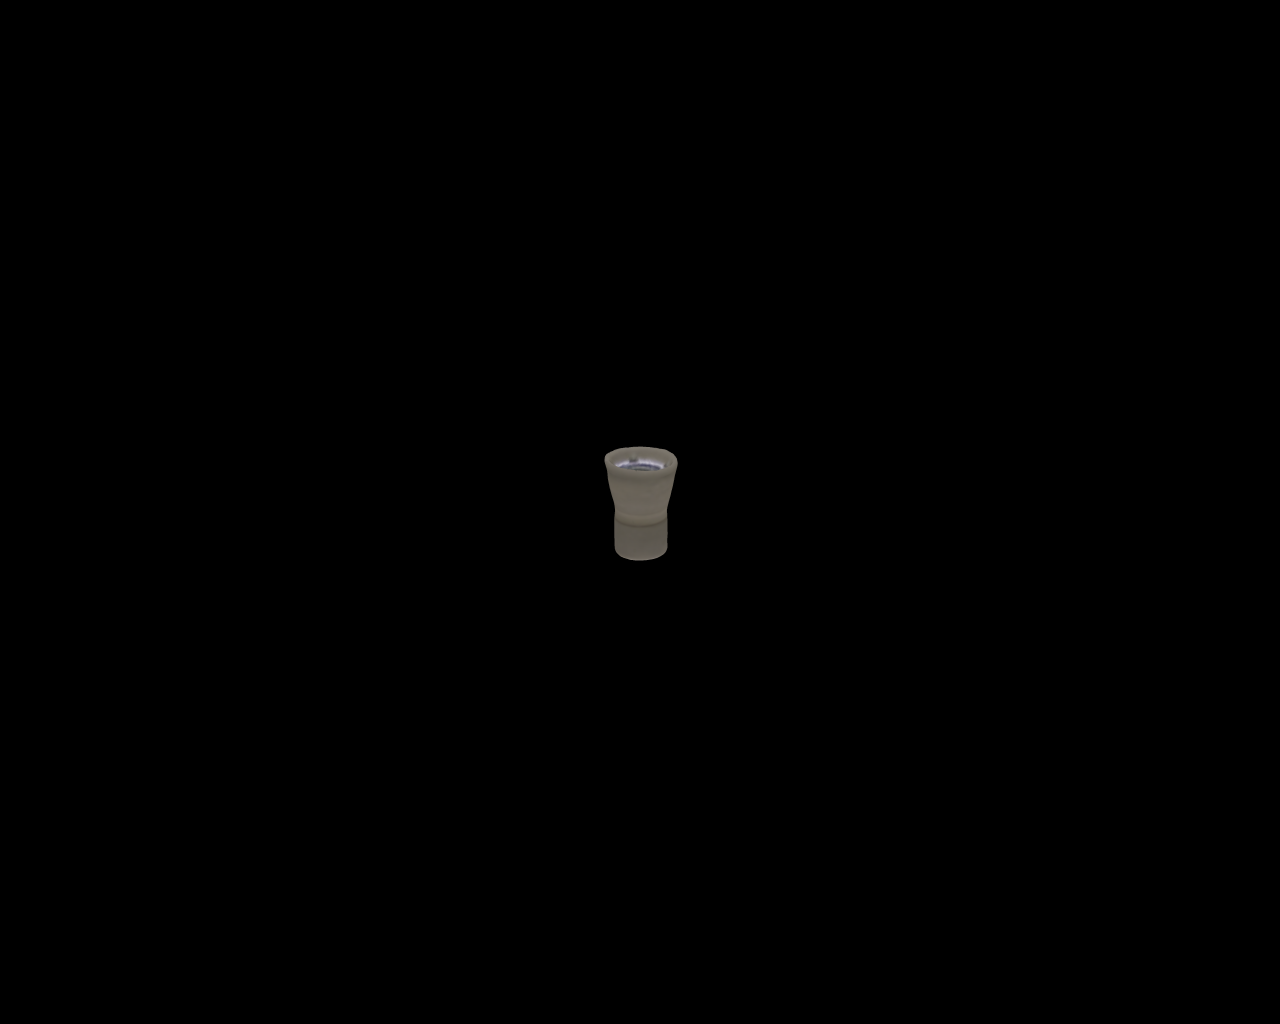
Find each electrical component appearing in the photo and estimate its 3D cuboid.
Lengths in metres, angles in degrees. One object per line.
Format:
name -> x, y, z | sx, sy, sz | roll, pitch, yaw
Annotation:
electrical component -> 0.001, -0.003, 0.650 | 0.044, 0.065, 0.044 | 0, 22, 0
